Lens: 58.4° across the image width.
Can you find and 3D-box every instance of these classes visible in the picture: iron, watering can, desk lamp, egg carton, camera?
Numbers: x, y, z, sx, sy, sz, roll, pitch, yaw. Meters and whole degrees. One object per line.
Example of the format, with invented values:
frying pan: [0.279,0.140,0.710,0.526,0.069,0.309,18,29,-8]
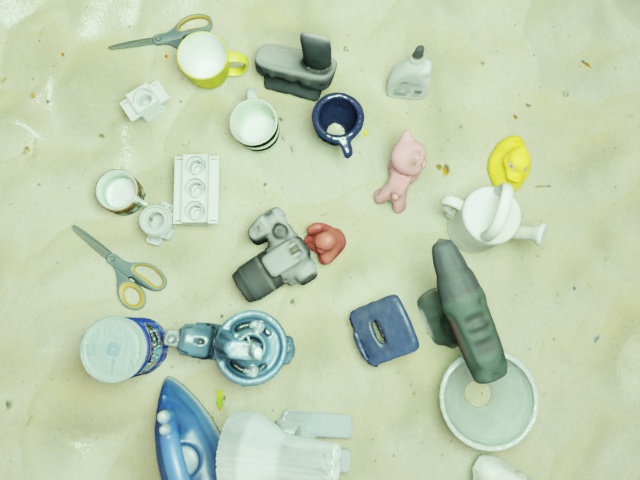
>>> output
iron: [-0.223,0.350,0.924,0.118,0.141,0.258,-21,82,-4]
watering can: [0.292,-0.039,0.962,0.173,0.194,0.101,0,82,-1]
desk lamp: [-0.046,0.326,0.894,0.203,0.213,0.118,3,82,0]
egg carton: [0.311,0.435,0.956,0.150,0.069,0.107,30,82,4]
camera: [-0.090,0.034,0.993,0.137,0.101,0.143,-33,83,-5]

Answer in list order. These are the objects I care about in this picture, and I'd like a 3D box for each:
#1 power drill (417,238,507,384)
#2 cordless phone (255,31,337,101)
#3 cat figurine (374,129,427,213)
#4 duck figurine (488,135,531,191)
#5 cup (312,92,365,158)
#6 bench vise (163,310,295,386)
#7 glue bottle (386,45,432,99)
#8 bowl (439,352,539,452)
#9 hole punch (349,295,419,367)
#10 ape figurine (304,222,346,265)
power drill: [0.221,0.116,0.931,0.075,0.208,0.229,-24,83,-4]
cordless phone: [-0.043,-0.328,1.003,0.147,0.185,0.094,10,82,1]
cat figurine: [0.147,-0.122,1.010,0.067,0.118,0.128,21,82,3]
duck figurine: [0.351,-0.143,1.032,0.077,0.086,0.104,11,82,1]
cup: [0.035,-0.194,1.031,0.091,0.095,0.118,-16,82,-3]
bench vise: [-0.147,0.180,0.910,0.207,0.220,0.121,-11,82,-2]
glue bottle: [0.163,-0.298,1.008,0.078,0.173,0.037,6,82,1]
bowl: [0.280,0.268,0.977,0.167,0.075,0.167,0,82,-1]
hole punch: [0.108,0.158,0.982,0.101,0.091,0.108,-23,83,-4]
ape figurine: [0.009,0.004,1.003,0.076,0.092,0.078,-4,82,-1]
